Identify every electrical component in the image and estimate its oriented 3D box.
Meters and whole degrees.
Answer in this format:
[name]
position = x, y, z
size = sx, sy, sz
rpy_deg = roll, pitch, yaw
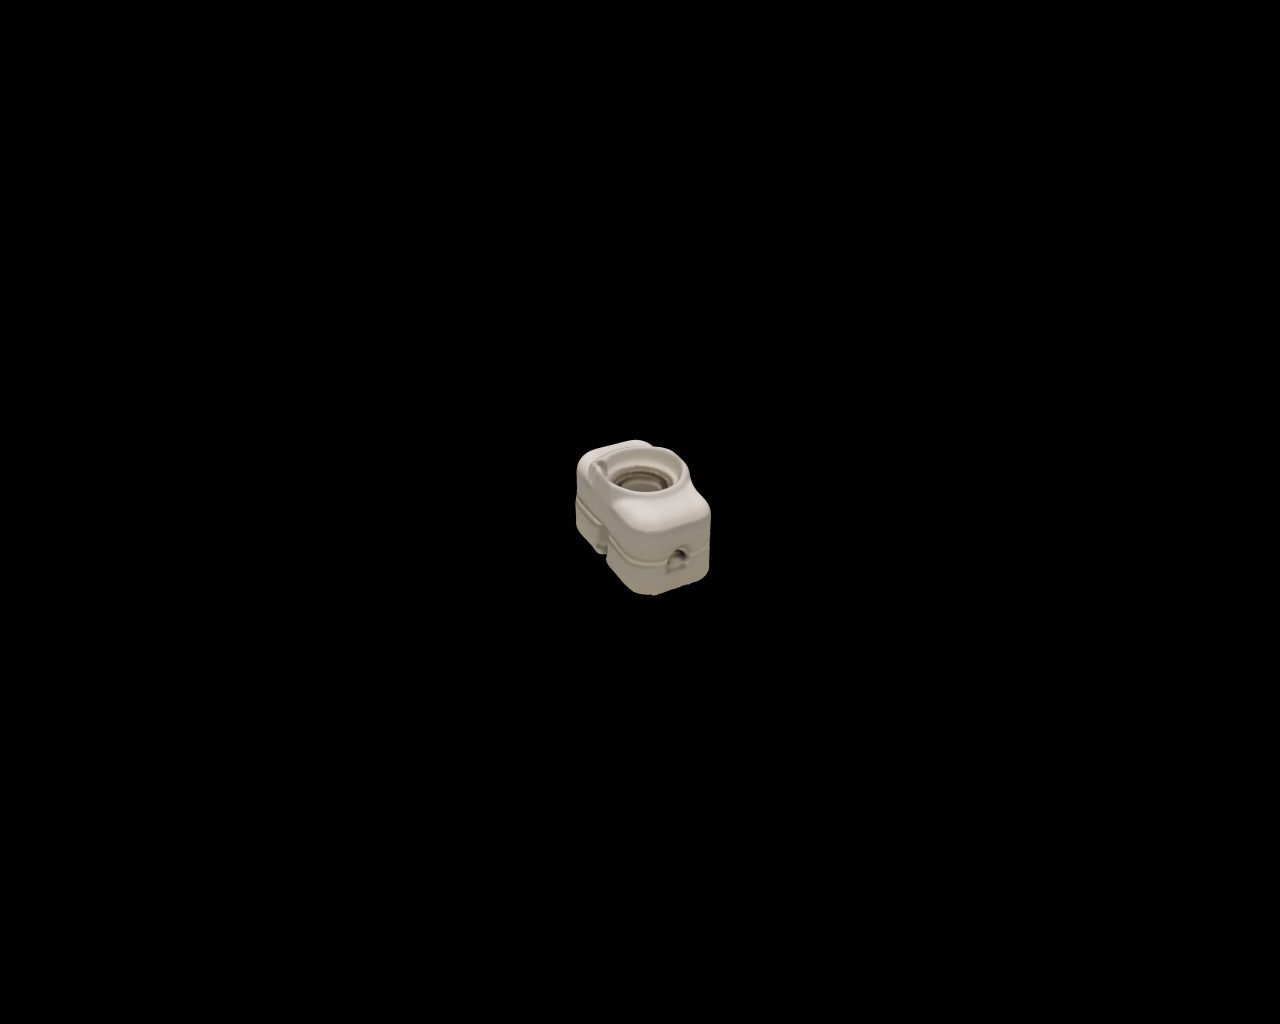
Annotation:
[electrical component]
position = 0.001, -0.003, 0.650
size = 0.054, 0.059, 0.095
rpy_deg = -16, 37, -22
